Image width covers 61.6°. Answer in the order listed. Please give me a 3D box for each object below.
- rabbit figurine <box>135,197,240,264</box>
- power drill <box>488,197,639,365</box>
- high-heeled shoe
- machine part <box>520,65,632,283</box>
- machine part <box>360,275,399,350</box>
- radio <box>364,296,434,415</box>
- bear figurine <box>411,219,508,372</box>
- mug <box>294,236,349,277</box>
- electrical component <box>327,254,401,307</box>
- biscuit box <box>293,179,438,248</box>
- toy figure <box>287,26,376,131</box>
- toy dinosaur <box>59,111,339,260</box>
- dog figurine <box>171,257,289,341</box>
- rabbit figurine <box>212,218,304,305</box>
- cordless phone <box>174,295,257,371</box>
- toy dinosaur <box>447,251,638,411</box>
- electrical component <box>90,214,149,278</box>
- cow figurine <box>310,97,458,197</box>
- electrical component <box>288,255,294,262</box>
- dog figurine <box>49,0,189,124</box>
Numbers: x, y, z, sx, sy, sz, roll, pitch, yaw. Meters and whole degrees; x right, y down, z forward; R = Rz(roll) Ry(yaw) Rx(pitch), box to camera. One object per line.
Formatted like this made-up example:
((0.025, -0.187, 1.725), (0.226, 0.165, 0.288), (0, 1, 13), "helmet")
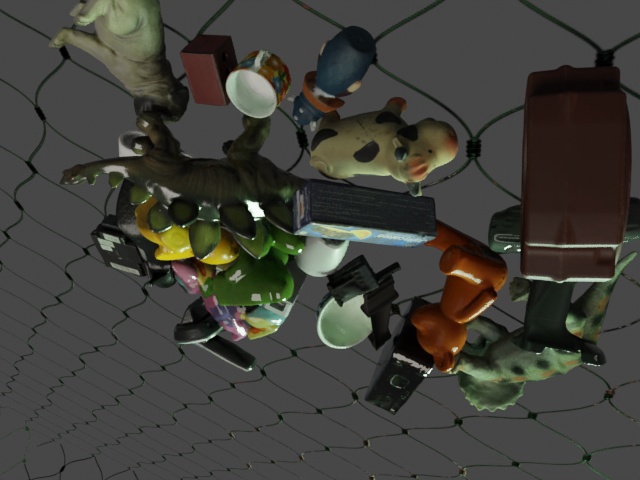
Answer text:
((-0.218, -0.006, 0.901), (0.162, 0.122, 0.173), (-14, 146, 39), "rabbit figurine")
((0.327, 0.047, 0.671), (0.232, 0.086, 0.207), (5, 98, 24), "power drill")
((-0.326, -0.018, 1.059), (0.086, 0.145, 0.248), (-3, 104, 4), "high-heeled shoe")
((0.251, -0.059, 0.547), (0.087, 0.201, 0.201), (0, 179, 19), "machine part")
((0.104, 0.128, 0.940), (0.039, 0.084, 0.138), (27, 136, 35), "machine part")
((0.154, 0.217, 0.981), (0.073, 0.131, 0.229), (23, 141, 7), "radio")
((0.184, 0.088, 0.800), (0.132, 0.120, 0.195), (23, 115, -18), "bear figurine")
((-0.002, -0.003, 0.850), (0.109, 0.081, 0.107), (38, 155, -1), "mug")
((0.071, 0.057, 0.888), (0.119, 0.075, 0.047), (-31, 100, 9), "electrical component")
((0.065, -0.033, 0.735), (0.202, 0.063, 0.059), (6, 162, -25), "biscuit box")
((0.013, -0.194, 0.667), (0.058, 0.064, 0.154), (0, 157, -29), "toy figure")
((-0.112, -0.074, 0.760), (0.471, 0.198, 0.105), (-2, 156, -16), "toy dinosaur")
((-0.183, 0.090, 1.051), (0.192, 0.108, 0.219), (-19, 120, 42), "dog figurine")
((-0.104, 0.015, 0.853), (0.159, 0.121, 0.170), (-7, 92, 60), "rabbit figurine")
((-0.203, 0.200, 1.145), (0.184, 0.146, 0.088), (30, 106, 4), "cordless phone")
((0.338, 0.160, 0.839), (0.192, 0.131, 0.405), (31, 137, -27), "toy dinosaur")
((-0.405, 0.009, 1.120), (0.115, 0.058, 0.134), (14, 139, 12), "electrical component")
((0.074, -0.114, 0.667), (0.195, 0.127, 0.085), (0, 137, 32), "cow figurine")
((-0.059, 0.012, 0.960), (0.094, 0.021, 0.063), (-19, 123, 41), "electrical component")
((-0.226, -0.255, 0.718), (0.172, 0.121, 0.190), (-14, 140, 42), "dog figurine")
